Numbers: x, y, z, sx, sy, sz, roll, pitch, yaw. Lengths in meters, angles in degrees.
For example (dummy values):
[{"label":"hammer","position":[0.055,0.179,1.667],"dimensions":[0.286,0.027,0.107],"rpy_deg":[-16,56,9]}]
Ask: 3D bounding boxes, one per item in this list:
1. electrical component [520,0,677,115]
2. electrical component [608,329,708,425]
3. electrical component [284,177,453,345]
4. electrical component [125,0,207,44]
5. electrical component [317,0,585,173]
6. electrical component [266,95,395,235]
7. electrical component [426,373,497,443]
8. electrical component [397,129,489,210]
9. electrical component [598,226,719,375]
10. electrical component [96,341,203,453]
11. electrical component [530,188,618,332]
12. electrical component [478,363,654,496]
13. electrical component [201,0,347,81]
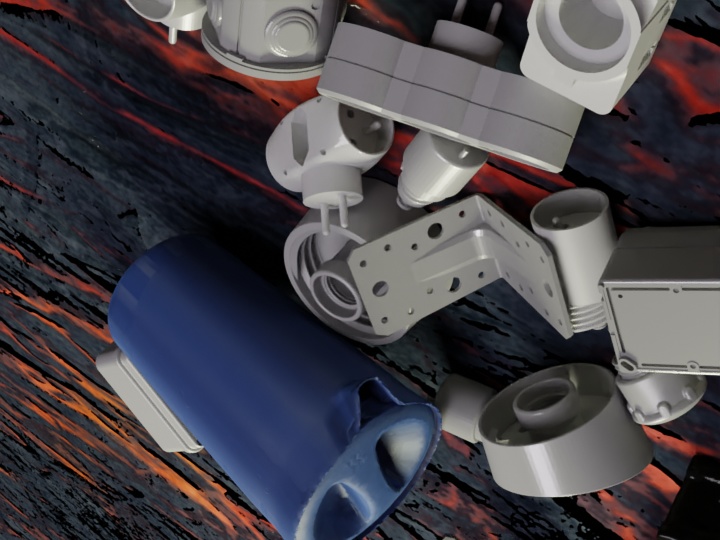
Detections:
[{"label":"electrical component","position":[0.113,-0.123,0.490],"dimensions":[0.050,0.055,0.089],"rpy_deg":[31,141,15]},{"label":"electrical component","position":[0.167,0.055,0.624],"dimensions":[0.048,0.048,0.062],"rpy_deg":[-25,100,51]},{"label":"electrical component","position":[0.000,0.000,0.706],"dimensions":[0.108,0.060,0.108],"rpy_deg":[24,139,23]},{"label":"electrical component","position":[-0.101,-0.166,0.622],"dimensions":[0.043,0.077,0.079],"rpy_deg":[32,142,13]},{"label":"electrical component","position":[0.052,-0.107,0.562],"dimensions":[0.138,0.052,0.073],"rpy_deg":[20,96,14]},{"label":"electrical component","position":[-0.018,-0.062,0.657],"dimensions":[0.077,0.043,0.079],"rpy_deg":[-20,70,50]},{"label":"electrical component","position":[0.086,0.101,0.743],"dimensions":[0.078,0.040,0.040],"rpy_deg":[21,138,26]},{"label":"electrical component","position":[0.043,-0.059,0.627],"dimensions":[0.040,0.040,0.078],"rpy_deg":[42,143,1]},{"label":"electrical component","position":[0.182,0.014,0.561],"dimensions":[0.096,0.061,0.061],"rpy_deg":[0,126,33]},{"label":"electrical component","position":[-0.159,0.094,0.924],"dimensions":[0.057,0.078,0.113],"rpy_deg":[-15,115,51]},{"label":"electrical component","position":[0.127,-0.001,0.606],"dimensions":[0.043,0.043,0.081],"rpy_deg":[6,129,38]},{"label":"electrical component","position":[0.125,0.103,0.667],"dimensions":[0.099,0.099,0.064],"rpy_deg":[-6,115,45]},{"label":"electrical component","position":[-0.046,-0.144,0.594],"dimensions":[0.080,0.080,0.051],"rpy_deg":[29,135,18]}]
